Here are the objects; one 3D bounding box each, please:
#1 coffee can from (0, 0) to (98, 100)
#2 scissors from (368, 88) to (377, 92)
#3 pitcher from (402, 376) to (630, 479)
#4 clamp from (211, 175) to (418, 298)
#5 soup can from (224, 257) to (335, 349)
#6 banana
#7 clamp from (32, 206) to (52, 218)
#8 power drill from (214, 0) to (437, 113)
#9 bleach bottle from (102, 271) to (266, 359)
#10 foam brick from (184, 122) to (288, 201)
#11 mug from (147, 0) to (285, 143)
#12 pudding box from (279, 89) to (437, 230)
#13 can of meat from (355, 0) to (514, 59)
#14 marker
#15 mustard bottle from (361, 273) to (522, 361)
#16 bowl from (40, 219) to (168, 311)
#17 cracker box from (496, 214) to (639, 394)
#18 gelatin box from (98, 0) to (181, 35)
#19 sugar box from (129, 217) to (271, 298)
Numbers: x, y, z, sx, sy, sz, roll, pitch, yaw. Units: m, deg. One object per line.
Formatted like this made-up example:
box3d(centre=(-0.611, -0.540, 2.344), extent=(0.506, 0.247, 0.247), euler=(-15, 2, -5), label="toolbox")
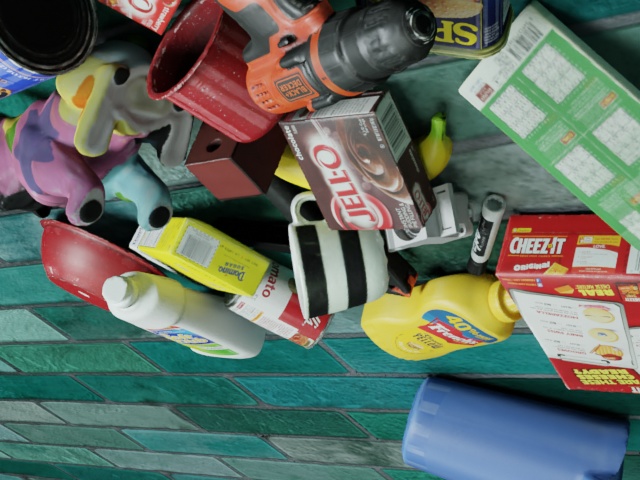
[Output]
box3d(centre=(-0.254, -0.160, 0.821), extent=(0.141, 0.102, 0.102), euler=(-10, 140, 42), label="coffee can")
box3d(centre=(0.011, -0.158, 0.755), extent=(0.201, 0.016, 0.096), euler=(35, 148, -28), label="scissors")
box3d(centre=(0.225, 0.240, 1.230), extent=(0.243, 0.144, 0.149), euler=(15, 140, 15), label="pitcher")
box3d(centre=(-0.007, 0.001, 1.026), extent=(0.210, 0.036, 0.165), euler=(29, 152, -11), label="clamp")
box3d(centre=(-0.042, 0.063, 1.124), extent=(0.102, 0.068, 0.069), euler=(29, 150, -16), label="soup can")
box3d(centre=(0.036, -0.066, 0.887), extent=(0.198, 0.037, 0.069), euler=(-8, 123, 38), label="banana")
box3d(centre=(-0.299, -0.079, 1.059), extent=(0.120, 0.039, 0.171), euler=(-8, 142, 38), label="clamp")
box3d(centre=(-0.031, -0.164, 0.654), extent=(0.187, 0.057, 0.185), euler=(52, 152, -17), label="power drill")
box3d(centre=(-0.153, 0.076, 1.134), extent=(0.103, 0.068, 0.250), euler=(4, 168, 25), label="bleach bottle")
box3d(centre=(-0.065, -0.079, 0.877), extent=(0.053, 0.078, 0.051), euler=(-6, 142, 36), label="foam brick")
box3d(centre=(-0.073, -0.128, 0.798), extent=(0.081, 0.093, 0.117), euler=(30, -179, -31), label="mug")
box3d(centre=(0.031, -0.060, 0.837), extent=(0.090, 0.039, 0.113), euler=(-2, 127, 35), label="pudding box")
box3d(centre=(0.069, -0.166, 0.665), extent=(0.102, 0.057, 0.084), euler=(10, 149, 16), label="can of meat")
box3d(centre=(0.146, -0.001, 0.947), extent=(0.020, 0.020, 0.121), euler=(15, 152, 8), label="marker")
box3d(centre=(0.134, 0.072, 1.044), extent=(0.096, 0.058, 0.192), euler=(32, 149, -26), label="mustard bottle")
box3d(centre=(-0.247, 0.037, 1.177), extent=(0.162, 0.055, 0.162), euler=(24, 166, 6), label="bowl")
box3d(centre=(0.268, 0.059, 0.928), extent=(0.164, 0.072, 0.213), euler=(0, 148, 33), label="cracker box")
box3d(centre=(-0.129, -0.194, 0.761), extent=(0.073, 0.030, 0.089), euler=(27, 151, -15), label="gelatin box")
box3d(centre=(-0.124, 0.015, 1.056), extent=(0.093, 0.048, 0.176), euler=(30, 168, -19), label="sugar box")
